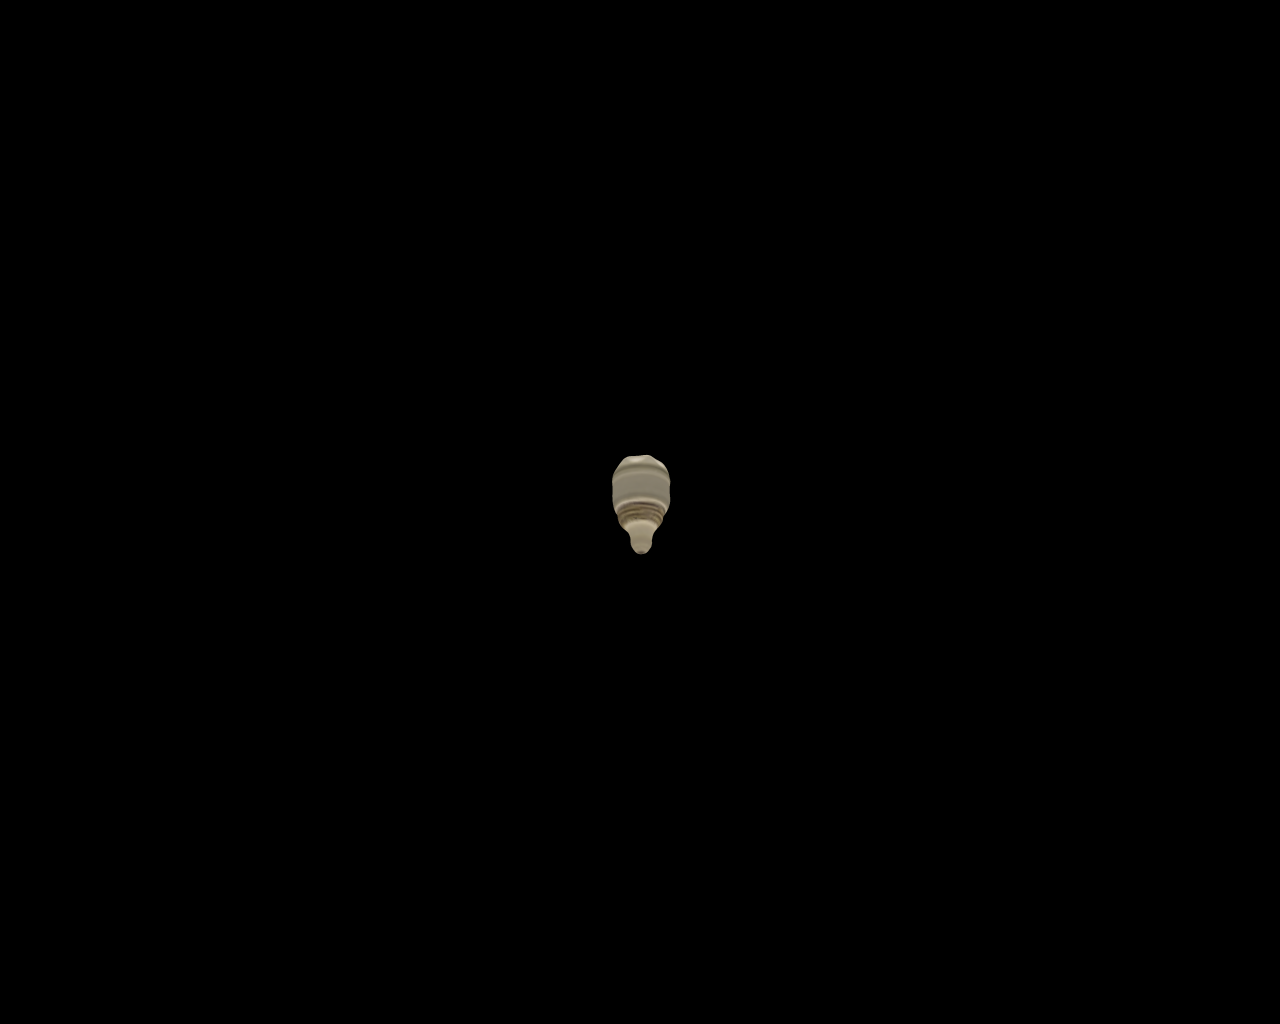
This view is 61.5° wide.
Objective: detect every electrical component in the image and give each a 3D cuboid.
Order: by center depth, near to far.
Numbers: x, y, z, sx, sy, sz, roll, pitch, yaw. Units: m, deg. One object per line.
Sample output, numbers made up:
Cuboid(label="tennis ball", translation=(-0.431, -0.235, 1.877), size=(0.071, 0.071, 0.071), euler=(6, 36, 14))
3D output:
Cuboid(label="electrical component", translation=(0.001, -0.003, 0.650), size=(0.035, 0.061, 0.035), euler=(0, -27, 0))
